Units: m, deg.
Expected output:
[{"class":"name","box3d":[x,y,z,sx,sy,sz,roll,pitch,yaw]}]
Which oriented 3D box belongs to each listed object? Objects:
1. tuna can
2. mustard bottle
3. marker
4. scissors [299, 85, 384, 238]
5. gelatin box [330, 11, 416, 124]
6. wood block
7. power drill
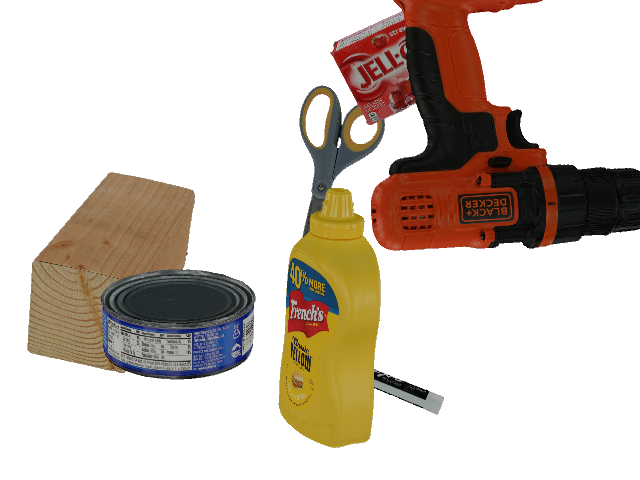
[{"class":"tuna can","box3d":[-0.080,0.046,0.600,0.086,0.034,0.086,2,18,-1]},{"class":"mustard bottle","box3d":[0.008,0.054,0.820,0.058,0.192,0.096,-4,18,-28]},{"class":"marker","box3d":[0.064,0.142,1.066,0.121,0.020,0.020,21,5,13]},{"class":"scissors","box3d":[0.020,-0.060,1.077,0.096,0.202,0.016,-3,-11,0]},{"class":"gelatin box","box3d":[0.064,-0.148,0.896,0.089,0.073,0.030,-22,25,18]},{"class":"wood block","box3d":[-0.185,0.022,0.974,0.090,0.091,0.206,12,25,2]},{"class":"power drill","box3d":[0.118,-0.088,0.668,0.184,0.187,0.057,-4,-2,-7]}]
